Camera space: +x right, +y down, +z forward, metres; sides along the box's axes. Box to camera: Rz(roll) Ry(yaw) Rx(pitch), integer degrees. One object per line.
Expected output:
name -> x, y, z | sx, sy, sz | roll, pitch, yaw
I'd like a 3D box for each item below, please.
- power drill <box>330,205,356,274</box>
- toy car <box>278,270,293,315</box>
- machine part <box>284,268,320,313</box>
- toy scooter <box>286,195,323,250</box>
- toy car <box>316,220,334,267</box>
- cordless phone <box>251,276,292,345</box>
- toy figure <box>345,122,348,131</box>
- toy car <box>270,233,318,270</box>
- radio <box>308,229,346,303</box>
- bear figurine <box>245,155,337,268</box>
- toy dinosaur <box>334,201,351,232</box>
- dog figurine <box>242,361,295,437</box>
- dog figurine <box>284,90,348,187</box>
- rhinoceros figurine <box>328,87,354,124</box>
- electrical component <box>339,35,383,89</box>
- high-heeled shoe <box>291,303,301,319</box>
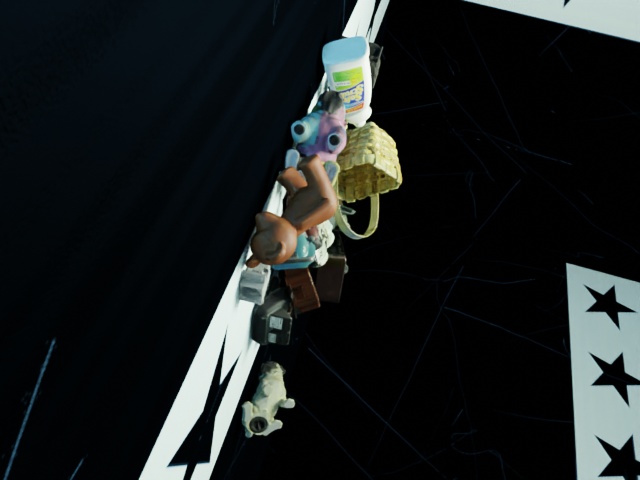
power drill -> 0.031, -0.006, 1.596 | 0.232, 0.086, 0.207 | 14, 105, -44
toy car -> -0.091, 0.161, 1.370 | 0.089, 0.053, 0.202 | 10, -94, 64
machine part -> -0.052, 0.082, 1.236 | 0.179, 0.056, 0.179 | 163, -92, -87
toy scooter -> -0.037, -0.074, 1.170 | 0.184, 0.075, 0.135 | -104, 174, -53
toy car -> -0.003, -0.004, 1.268 | 0.202, 0.056, 0.073 | -67, 143, -62
cordless phone -> -0.106, 0.140, 1.256 | 0.146, 0.089, 0.184 | 100, -4, -45
toy figure -> 0.020, -0.251, 1.341 | 0.180, 0.089, 0.082 | -114, -157, -83
toy car -> -0.062, 0.007, 1.075 | 0.161, 0.109, 0.102 | -154, -118, -86
radio -> 0.016, 0.058, 1.403 | 0.230, 0.073, 0.131 | -104, -158, -69
bear figurine -> -0.064, -0.044, 0.944 | 0.196, 0.131, 0.120 | -37, -168, -32
toy dinosaur -> 0.009, -0.065, 1.696 | 0.405, 0.131, 0.191 | -61, 153, -49
dog figurine -> -0.159, 0.440, 1.501 | 0.172, 0.121, 0.191 | -42, -166, -2
dog figurine -> 0.001, -0.203, 1.107 | 0.219, 0.109, 0.191 | -72, 175, -63
rhinoceros figurine -> 0.063, -0.349, 1.369 | 0.073, 0.112, 0.190 | -43, 178, -21
electrical component -> 0.094, -0.442, 1.368 | 0.134, 0.115, 0.058 | 91, 17, -66
high-heeled shoe -> -0.094, 0.149, 1.538 | 0.249, 0.086, 0.145 | 166, -87, -78
